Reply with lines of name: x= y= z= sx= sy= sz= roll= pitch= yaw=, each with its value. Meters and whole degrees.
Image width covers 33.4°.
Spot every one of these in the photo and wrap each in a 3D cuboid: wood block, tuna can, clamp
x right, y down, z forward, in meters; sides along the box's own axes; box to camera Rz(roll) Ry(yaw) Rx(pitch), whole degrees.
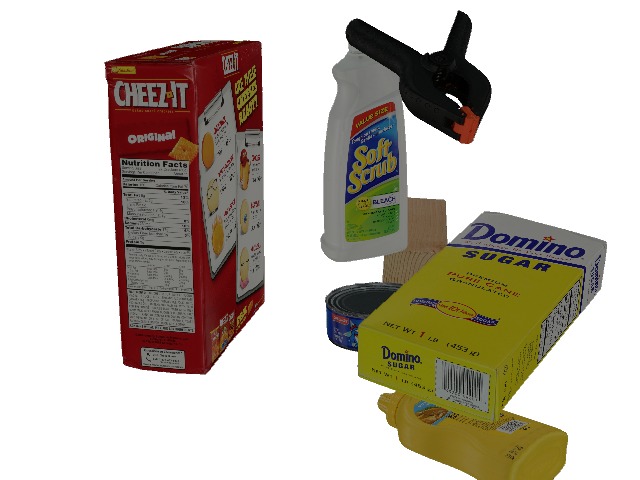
wood block: x=0.142 y=0.014 z=1.601 sx=0.091 sy=0.090 sz=0.206 roll=4 pitch=24 yaw=4
tuna can: x=0.047 y=0.063 z=0.881 sx=0.086 sy=0.034 sz=0.086 roll=-1 pitch=15 yaw=0
clamp: x=0.090 y=-0.149 z=0.935 sx=0.120 sy=0.039 sz=0.171 roll=-6 pitch=43 yaw=-5

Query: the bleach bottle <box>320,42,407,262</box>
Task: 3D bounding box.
bleach bottle: x=0.044 y=-0.106 z=1.184 sx=0.102 sy=0.251 sz=0.068 roll=-10 pitch=24 yaw=-13

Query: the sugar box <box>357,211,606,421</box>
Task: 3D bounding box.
sugar box: x=0.107 y=0.041 z=0.680 sx=0.093 sy=0.048 sz=0.175 roll=17 pitch=36 yaw=28

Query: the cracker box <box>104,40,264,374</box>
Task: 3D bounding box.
cracker box: x=-0.093 y=-0.032 z=0.775 sx=0.072 sy=0.214 sz=0.164 roll=2 pitch=15 yaw=12

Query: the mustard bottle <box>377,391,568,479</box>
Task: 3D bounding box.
mustard bottle: x=0.132 y=0.183 z=1.026 sx=0.192 sy=0.058 sz=0.096 roll=16 pitch=22 yaw=41
